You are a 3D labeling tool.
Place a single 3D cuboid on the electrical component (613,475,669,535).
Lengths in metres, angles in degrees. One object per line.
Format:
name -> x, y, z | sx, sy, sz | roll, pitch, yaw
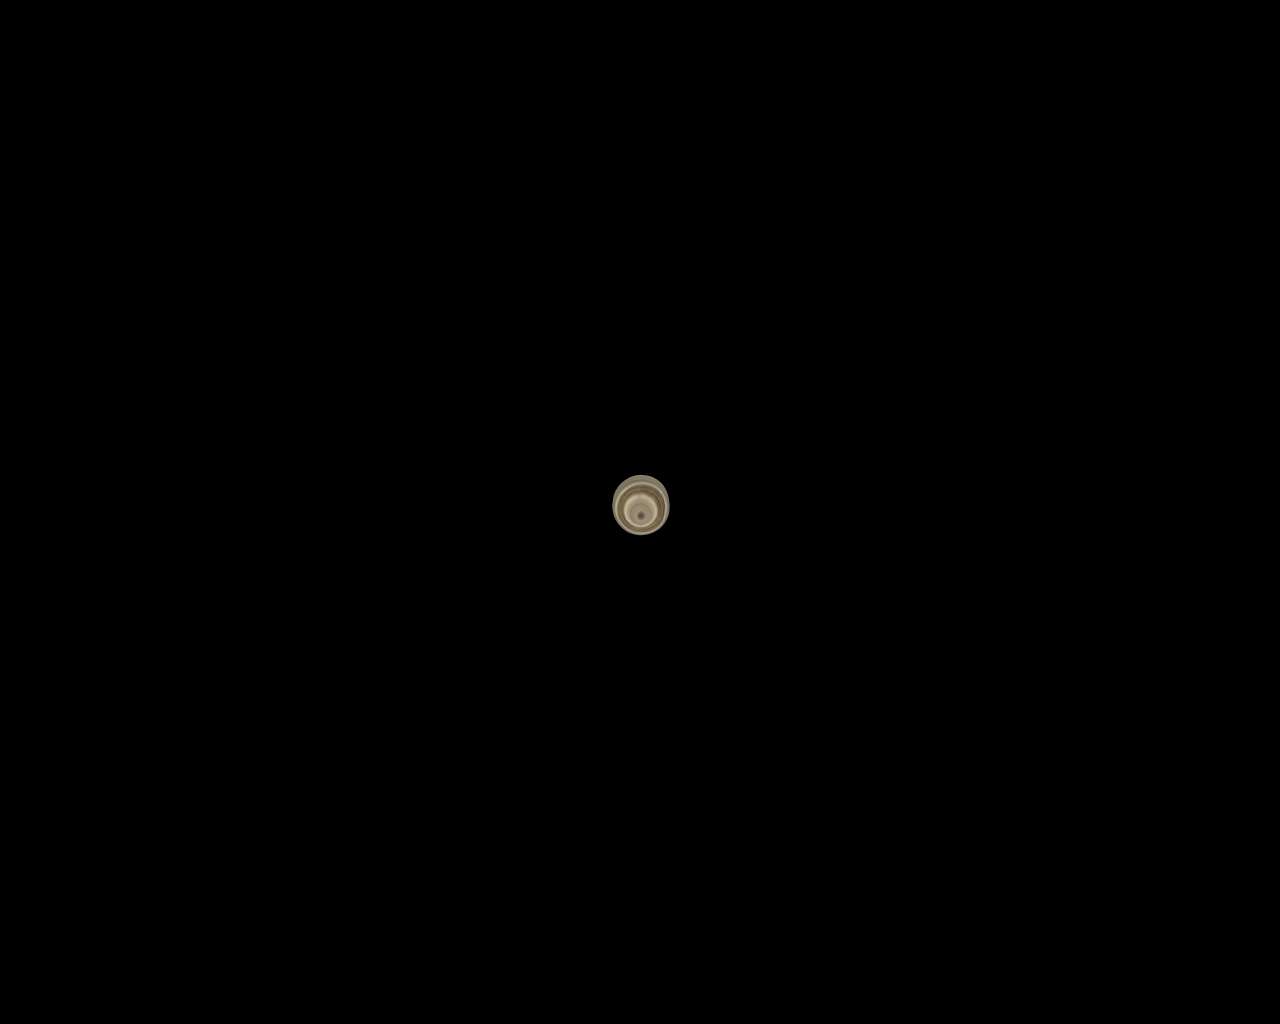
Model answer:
electrical component -> 0.001, -0.003, 0.650 | 0.035, 0.035, 0.061 | 0, 9, 0
